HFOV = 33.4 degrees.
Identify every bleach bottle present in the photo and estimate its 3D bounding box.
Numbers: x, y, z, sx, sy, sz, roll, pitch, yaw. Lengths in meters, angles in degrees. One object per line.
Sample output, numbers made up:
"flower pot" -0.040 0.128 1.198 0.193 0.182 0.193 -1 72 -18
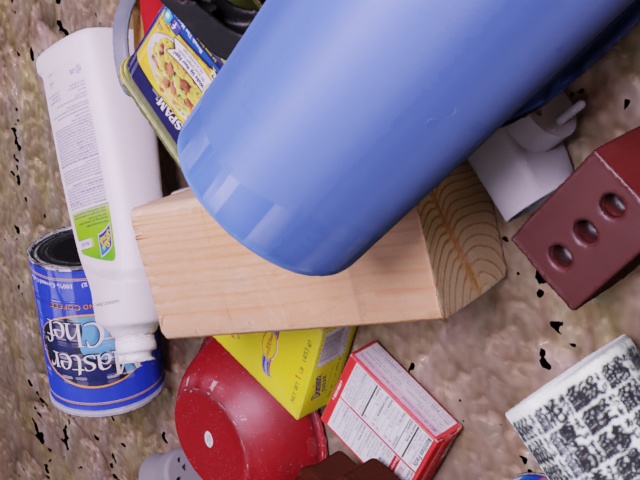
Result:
"bleach bottle" -0.161 -0.030 0.826 0.103 0.067 0.251 -13 84 53

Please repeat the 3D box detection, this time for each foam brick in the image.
"foam brick" 0.149 -0.011 0.546 0.053 0.051 0.078 52 138 16

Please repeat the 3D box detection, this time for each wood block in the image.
"wood block" -0.005 0.001 0.656 0.206 0.090 0.091 -7 102 35

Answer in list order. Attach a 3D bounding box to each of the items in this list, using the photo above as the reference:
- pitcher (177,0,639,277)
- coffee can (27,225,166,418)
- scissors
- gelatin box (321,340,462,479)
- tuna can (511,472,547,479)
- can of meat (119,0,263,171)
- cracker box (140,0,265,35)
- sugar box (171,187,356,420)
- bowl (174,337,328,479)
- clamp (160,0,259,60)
"pitcher" 0.052 -0.095 0.479 0.149 0.145 0.243 40 117 -4
"coffee can" -0.191 0.067 0.922 0.103 0.102 0.140 19 121 42
"scissors" -0.121 -0.194 0.777 0.016 0.096 0.202 -5 74 22
"gelatin box" 0.048 0.126 0.740 0.089 0.030 0.073 43 134 25
"tuna can" 0.138 0.191 0.667 0.086 0.033 0.086 24 124 40
"can of meat" -0.061 -0.096 0.628 0.102 0.057 0.084 55 136 10
"cracker box" -0.047 -0.174 0.672 0.164 0.071 0.214 18 120 42
"sugar box" -0.052 0.042 0.799 0.176 0.048 0.093 38 131 29
"bowl" -0.068 0.152 0.863 0.162 0.055 0.162 23 123 40
"clamp" 0.002 -0.123 0.551 0.120 0.171 0.039 -57 24 34
